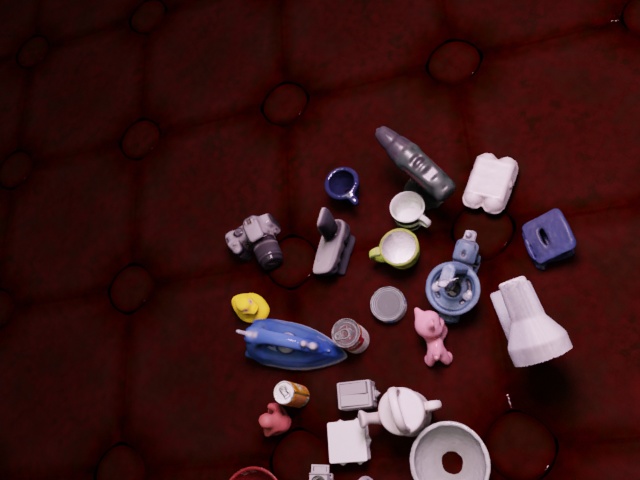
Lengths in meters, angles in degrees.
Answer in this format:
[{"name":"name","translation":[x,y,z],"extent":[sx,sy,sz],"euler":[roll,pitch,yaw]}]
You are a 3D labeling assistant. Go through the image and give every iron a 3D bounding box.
[{"name":"iron","translation":[-0.072,0.249,1.382],"extent":[0.257,0.142,0.119],"euler":[5,73,21]}]

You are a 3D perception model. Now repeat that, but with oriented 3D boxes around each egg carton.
[{"name":"egg carton","translation":[0.416,-0.138,1.394],"extent":[0.107,0.069,0.150],"euler":[16,77,23]}]

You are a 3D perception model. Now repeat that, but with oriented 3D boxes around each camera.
[{"name":"camera","translation":[-0.167,0.013,1.522],"extent":[0.143,0.101,0.136],"euler":[-30,64,7]}]

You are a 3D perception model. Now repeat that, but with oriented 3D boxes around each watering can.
[{"name":"watering can","translation":[0.169,0.371,1.225],"extent":[0.173,0.194,0.100],"euler":[-36,64,4]}]

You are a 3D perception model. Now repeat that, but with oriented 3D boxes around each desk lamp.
[{"name":"desk lamp","translation":[0.429,0.169,1.198],"extent":[0.118,0.214,0.203],"euler":[-22,65,10]}]

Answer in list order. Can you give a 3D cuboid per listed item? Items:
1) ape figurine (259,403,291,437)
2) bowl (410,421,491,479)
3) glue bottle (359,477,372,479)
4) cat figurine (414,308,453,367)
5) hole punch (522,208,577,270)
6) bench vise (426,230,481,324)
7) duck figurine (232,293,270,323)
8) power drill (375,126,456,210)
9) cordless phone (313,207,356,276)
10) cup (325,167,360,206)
[{"name":"ape figurine","translation":[-0.114,0.430,1.359],"extent":[0.076,0.092,0.078],"euler":[23,80,25]},{"name":"bowl","translation":[0.278,0.474,1.218],"extent":[0.167,0.075,0.167],"euler":[-6,69,17]},{"name":"glue bottle","translation":[0.097,0.536,1.202],"extent":[0.078,0.173,0.037],"euler":[37,86,26]},{"name":"cat figurine","translation":[0.253,0.216,1.295],"extent":[0.067,0.118,0.128],"euler":[-14,67,14]},{"name":"hole punch","translation":[0.517,-0.002,1.298],"extent":[0.101,0.091,0.108],"euler":[-21,66,11]},{"name":"bench vise","translation":[0.293,0.068,1.278],"extent":[0.121,0.220,0.207],"euler":[-3,70,18]},{"name":"duck figurine","translation":[-0.191,0.170,1.482],"extent":[0.104,0.086,0.077],"euler":[22,79,24]},{"name":"power drill","translation":[0.234,-0.161,1.387],"extent":[0.075,0.209,0.229],"euler":[-46,63,-1]},{"name":"cordless phone","translation":[0.013,0.005,1.416],"extent":[0.094,0.185,0.148],"euler":[7,74,21]},{"name":"cup","translation":[0.075,-0.123,1.492],"extent":[0.091,0.095,0.117],"euler":[-37,64,4]}]
